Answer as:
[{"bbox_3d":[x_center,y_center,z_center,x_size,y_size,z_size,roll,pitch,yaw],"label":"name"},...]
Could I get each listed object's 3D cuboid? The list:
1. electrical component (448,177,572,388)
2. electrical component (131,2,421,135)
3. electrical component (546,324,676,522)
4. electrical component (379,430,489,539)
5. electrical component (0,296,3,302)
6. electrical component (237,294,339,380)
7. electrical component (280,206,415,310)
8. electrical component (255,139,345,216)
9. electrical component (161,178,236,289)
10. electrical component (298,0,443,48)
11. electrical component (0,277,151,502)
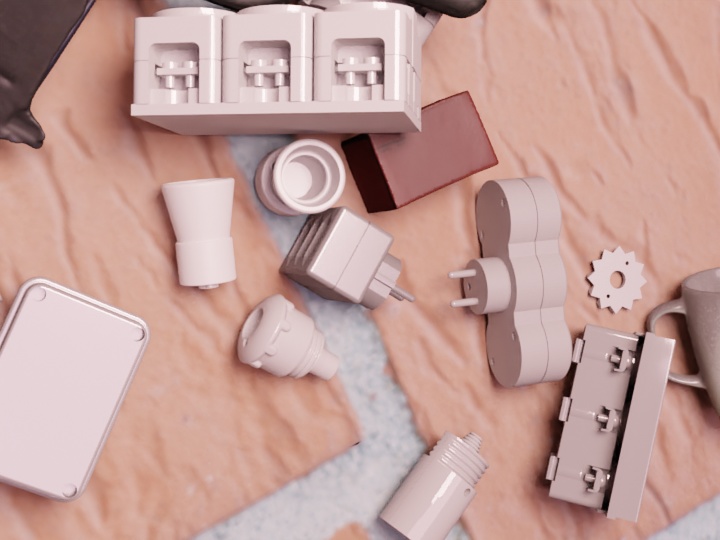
[{"bbox_3d":[0.093,0.009,0.712,0.074,0.052,0.138,-6,93,-19],"label":"electrical component"},{"bbox_3d":[-0.043,-0.114,0.613,0.150,0.089,0.061,0,90,9],"label":"electrical component"},{"bbox_3d":[0.168,0.101,0.729,0.063,0.079,0.121,12,86,11],"label":"electrical component"},{"bbox_3d":[0.053,0.141,0.705,0.043,0.043,0.081,40,78,-15],"label":"electrical component"},{"bbox_3d":[-0.240,0.028,0.603,0.078,0.040,0.040,-26,99,-17],"label":"electrical component"},{"bbox_3d":[-0.042,0.048,0.671,0.062,0.048,0.048,32,81,-24],"label":"electrical component"},{"bbox_3d":[0.000,0.000,0.672,0.077,0.066,0.047,31,81,-17],"label":"electrical component"},{"bbox_3d":[-0.038,-0.056,0.664,0.045,0.055,0.045,0,91,-19],"label":"electrical component"},{"bbox_3d":[-0.095,-0.022,0.653,0.044,0.044,0.065,-8,98,-19],"label":"electrical component"},{"bbox_3d":[0.002,-0.172,0.679,0.089,0.050,0.055,35,80,-16],"label":"electrical component"},{"bbox_3d":[-0.177,0.067,0.617,0.078,0.057,0.113,25,83,-18],"label":"electrical component"}]
